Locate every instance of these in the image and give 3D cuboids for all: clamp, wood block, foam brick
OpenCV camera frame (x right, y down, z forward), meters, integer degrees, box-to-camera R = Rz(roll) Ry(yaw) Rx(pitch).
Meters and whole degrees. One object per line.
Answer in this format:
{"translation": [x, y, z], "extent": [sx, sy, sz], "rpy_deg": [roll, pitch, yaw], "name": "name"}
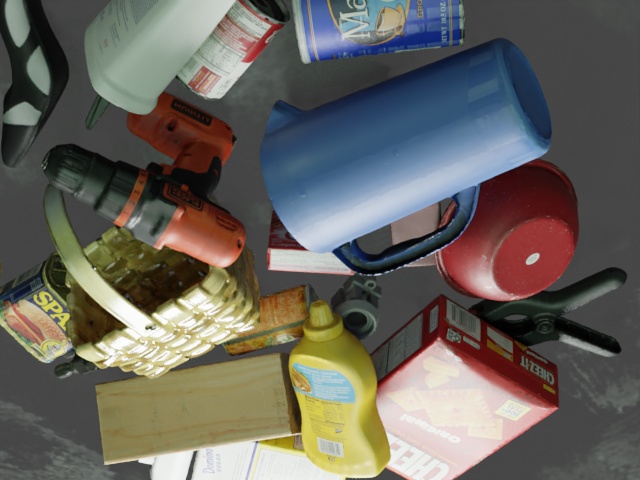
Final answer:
{"translation": [0.245, 0.074, 1.135], "extent": [0.171, 0.039, 0.120], "rpy_deg": [2, 124, 0], "name": "clamp"}
{"translation": [-0.128, 0.184, 1.169], "extent": [0.206, 0.090, 0.090], "rpy_deg": [-10, 81, 9], "name": "wood block"}
{"translation": [0.096, -0.019, 1.072], "extent": [0.051, 0.053, 0.078], "rpy_deg": [-6, 121, 5], "name": "foam brick"}

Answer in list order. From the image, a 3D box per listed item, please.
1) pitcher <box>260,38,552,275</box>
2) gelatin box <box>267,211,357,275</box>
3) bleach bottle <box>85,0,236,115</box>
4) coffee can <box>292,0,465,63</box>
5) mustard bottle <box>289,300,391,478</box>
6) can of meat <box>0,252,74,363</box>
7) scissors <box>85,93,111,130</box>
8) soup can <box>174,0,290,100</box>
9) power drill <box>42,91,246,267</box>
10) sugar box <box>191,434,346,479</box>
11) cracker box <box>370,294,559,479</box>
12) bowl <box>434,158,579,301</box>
{"translation": [0.082, -0.077, 0.960], "extent": [0.243, 0.145, 0.149], "rpy_deg": [-21, 147, 26], "name": "pitcher"}
{"translation": [-0.007, 0.001, 1.075], "extent": [0.089, 0.073, 0.030], "rpy_deg": [3, 122, 0], "name": "gelatin box"}
{"translation": [-0.098, -0.222, 0.889], "extent": [0.068, 0.102, 0.251], "rpy_deg": [24, 127, -40], "name": "bleach bottle"}
{"translation": [0.049, -0.211, 0.918], "extent": [0.140, 0.103, 0.103], "rpy_deg": [-5, 123, 5], "name": "coffee can"}
{"translation": [0.015, 0.151, 1.105], "extent": [0.096, 0.058, 0.191], "rpy_deg": [8, 119, 37], "name": "mustard bottle"}
{"translation": [-0.287, 0.075, 1.141], "extent": [0.084, 0.057, 0.102], "rpy_deg": [-28, 118, 21], "name": "can of meat"}
{"translation": [-0.186, -0.194, 0.987], "extent": [0.202, 0.016, 0.096], "rpy_deg": [-38, 113, 23], "name": "scissors"}
{"translation": [-0.085, -0.184, 0.960], "extent": [0.068, 0.068, 0.102], "rpy_deg": [35, 118, -20], "name": "soup can"}
{"translation": [-0.150, -0.067, 0.967], "extent": [0.184, 0.187, 0.057], "rpy_deg": [28, 121, -17], "name": "power drill"}
{"translation": [-0.058, 0.262, 1.263], "extent": [0.176, 0.048, 0.093], "rpy_deg": [14, 122, -3], "name": "sugar box"}
{"translation": [0.128, 0.175, 1.166], "extent": [0.164, 0.072, 0.214], "rpy_deg": [31, 128, -17], "name": "cracker box"}
{"translation": [0.196, 0.003, 1.050], "extent": [0.162, 0.055, 0.162], "rpy_deg": [-11, 124, -17], "name": "bowl"}
